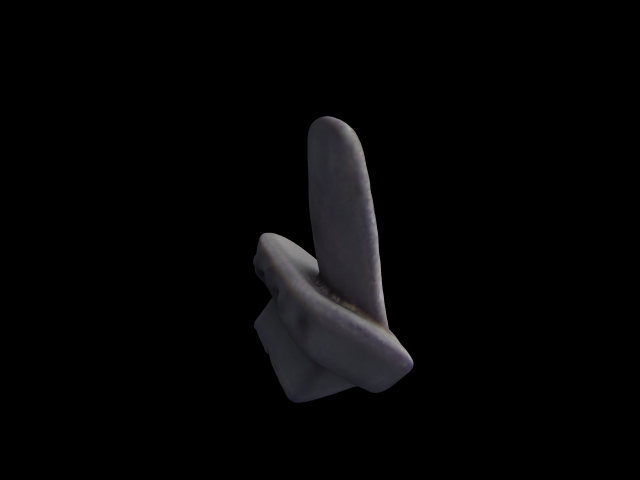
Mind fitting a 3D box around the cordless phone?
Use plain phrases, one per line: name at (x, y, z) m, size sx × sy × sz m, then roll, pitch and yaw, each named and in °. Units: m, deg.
cordless phone at (0.004, 0.001, 0.400) m, size 0.094 × 0.185 × 0.147 m, roll -9°, pitch 23°, yaw -22°
